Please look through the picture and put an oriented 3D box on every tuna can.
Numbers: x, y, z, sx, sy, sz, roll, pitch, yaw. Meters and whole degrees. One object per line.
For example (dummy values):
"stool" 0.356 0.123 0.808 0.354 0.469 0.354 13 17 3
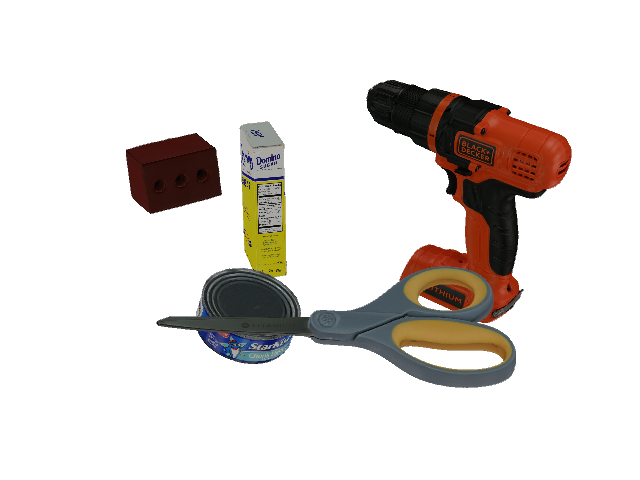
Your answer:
"tuna can" -0.062 0.064 0.904 0.086 0.034 0.086 13 36 -10

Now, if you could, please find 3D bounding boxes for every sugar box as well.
"sugar box" -0.072 -0.050 1.328 0.048 0.176 0.093 -9 25 -12

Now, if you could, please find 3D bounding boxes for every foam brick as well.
"foam brick" -0.145 -0.067 1.047 0.078 0.053 0.051 -17 30 -22

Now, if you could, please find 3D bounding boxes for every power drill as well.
"power drill" 0.113 -0.034 0.909 0.185 0.188 0.057 26 41 30

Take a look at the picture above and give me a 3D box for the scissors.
"scissors" 0.016 0.039 0.622 0.202 0.016 0.096 12 42 11
